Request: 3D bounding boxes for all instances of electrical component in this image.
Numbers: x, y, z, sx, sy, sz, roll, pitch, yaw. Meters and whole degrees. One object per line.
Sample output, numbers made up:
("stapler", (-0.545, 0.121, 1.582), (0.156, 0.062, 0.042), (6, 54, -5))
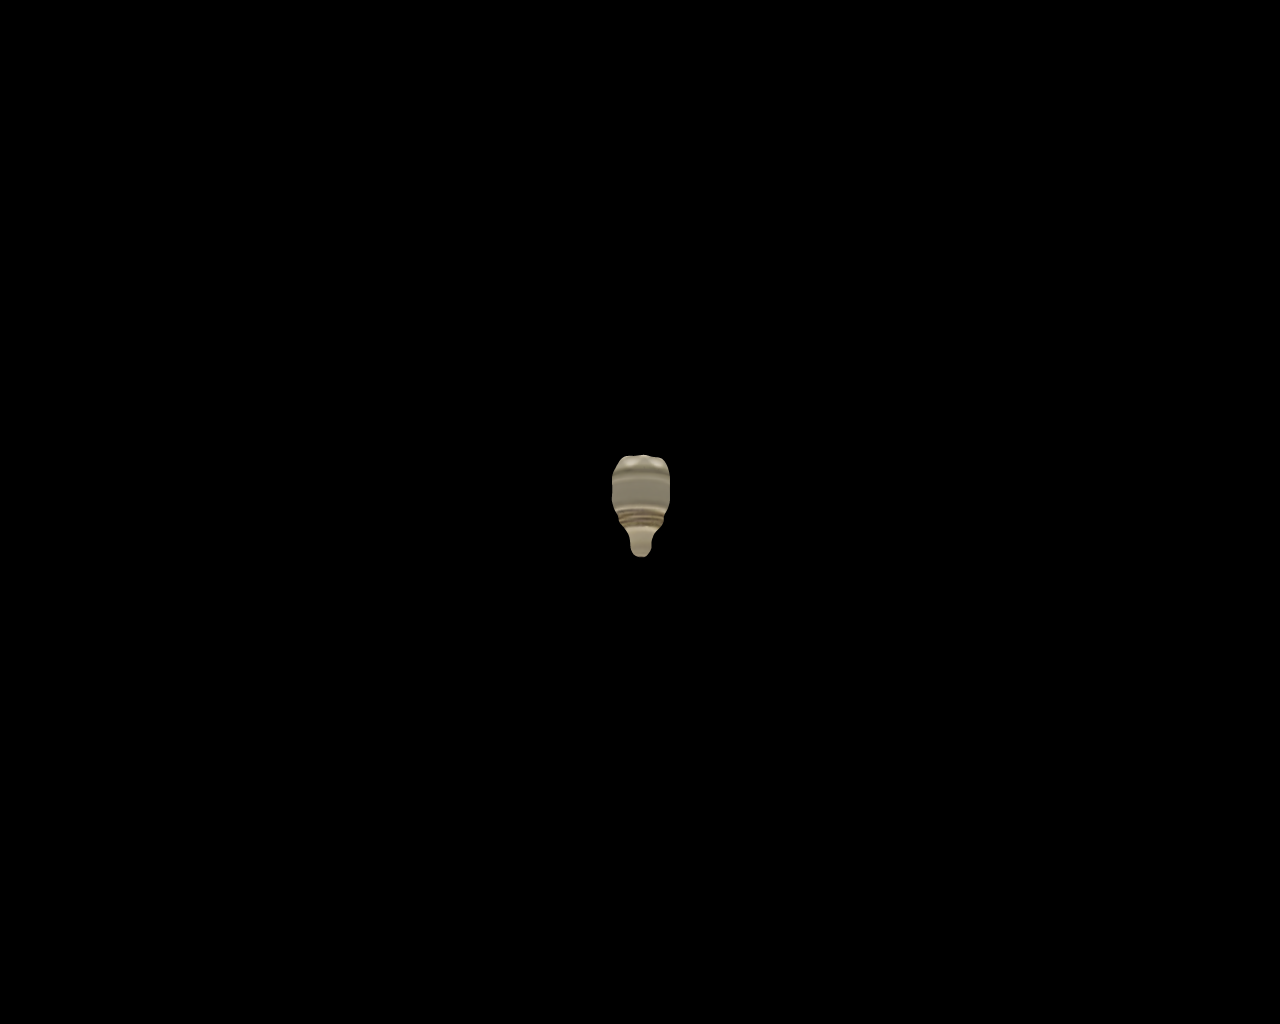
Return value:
("electrical component", (0.001, -0.003, 0.650), (0.035, 0.061, 0.035), (0, -10, 0))
